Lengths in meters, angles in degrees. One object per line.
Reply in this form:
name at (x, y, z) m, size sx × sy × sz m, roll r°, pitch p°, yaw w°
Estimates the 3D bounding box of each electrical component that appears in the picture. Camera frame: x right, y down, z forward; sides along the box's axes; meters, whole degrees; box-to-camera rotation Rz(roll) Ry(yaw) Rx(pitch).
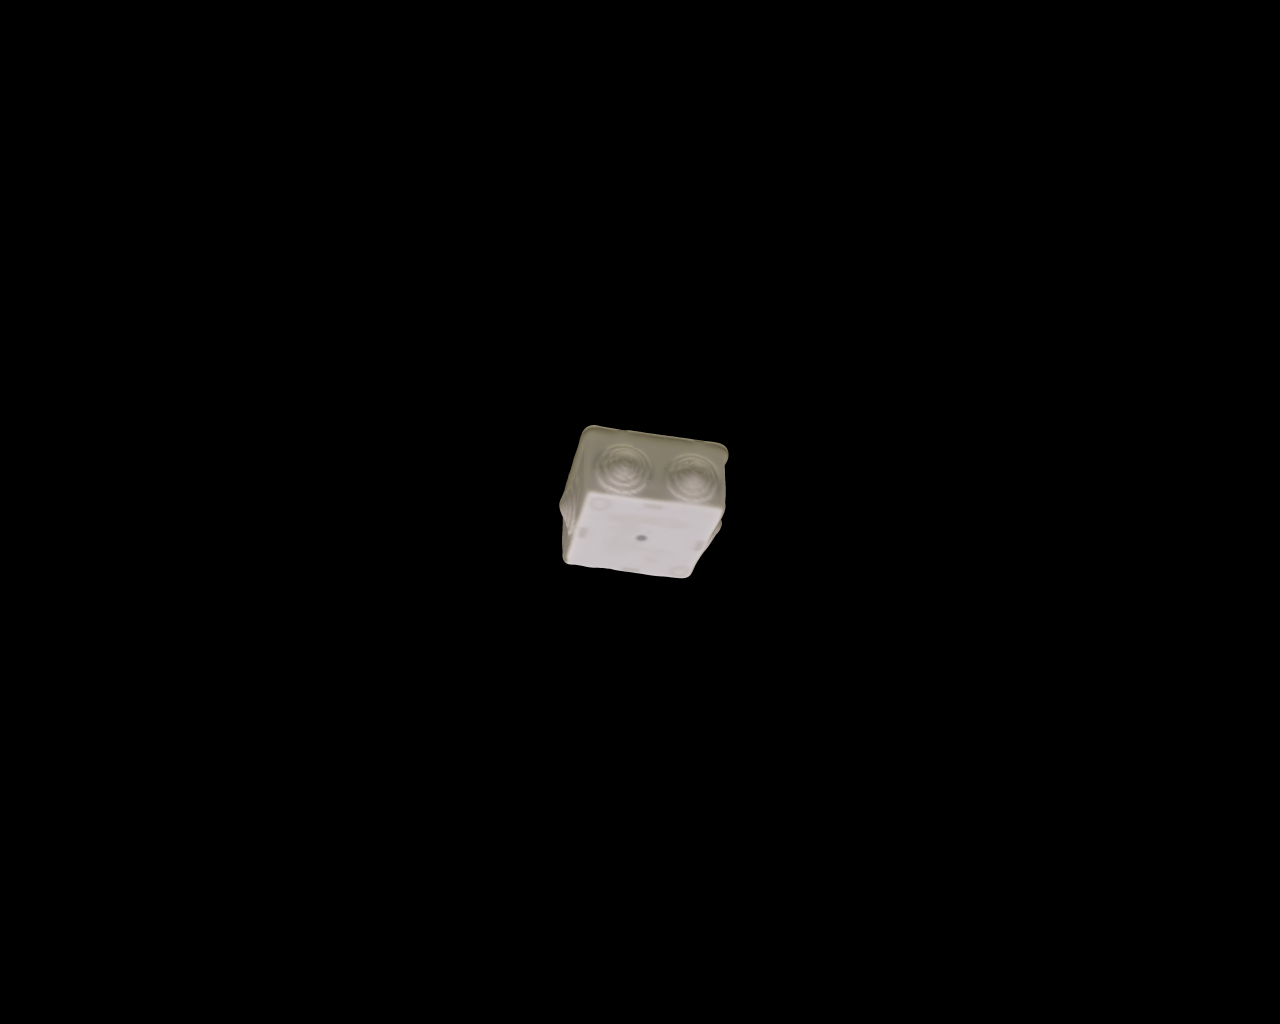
electrical component at (0.001, -0.003, 0.650) m, size 0.100 × 0.048 × 0.099 m, roll 8°, pitch -35°, yaw -11°
